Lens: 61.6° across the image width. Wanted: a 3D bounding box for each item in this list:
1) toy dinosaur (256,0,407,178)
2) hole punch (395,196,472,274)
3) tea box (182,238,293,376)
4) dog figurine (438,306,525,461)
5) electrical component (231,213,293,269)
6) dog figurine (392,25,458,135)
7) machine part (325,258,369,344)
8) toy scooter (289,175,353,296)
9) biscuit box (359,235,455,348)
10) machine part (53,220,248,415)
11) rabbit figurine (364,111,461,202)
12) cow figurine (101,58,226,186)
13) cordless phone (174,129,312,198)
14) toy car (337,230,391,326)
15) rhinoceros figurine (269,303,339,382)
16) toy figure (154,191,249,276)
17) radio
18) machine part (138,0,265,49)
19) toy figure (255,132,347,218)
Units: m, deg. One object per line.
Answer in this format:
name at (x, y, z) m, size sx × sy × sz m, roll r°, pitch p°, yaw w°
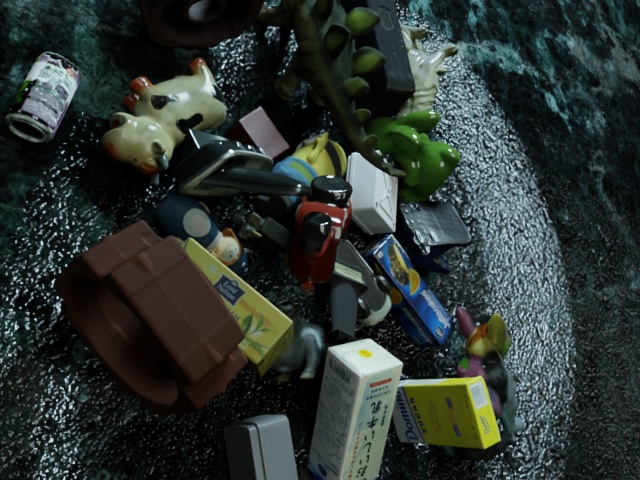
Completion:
toy dinosaur at (0.008, -0.294, 0.859) m, size 0.105 × 0.198 × 0.471 m, roll -21°, pitch 86°, yaw -34°
hole punch at (0.186, -0.004, 0.949) m, size 0.116 × 0.092 × 0.142 m, roll 1°, pitch 49°, yaw -19°
tea box at (-0.116, 0.085, 0.668) m, size 0.170 × 0.098 × 0.068 m, roll 37°, pitch 71°, yaw 11°
dog figurine at (0.259, 0.224, 0.889) m, size 0.191 × 0.109 × 0.219 m, roll -19°, pitch 105°, yaw -41°
electrical component at (-0.078, -0.001, 0.780) m, size 0.102 × 0.078 × 0.045 m, roll 40°, pitch 63°, yaw -30°
dog figurine at (0.157, -0.298, 1.036) m, size 0.172 × 0.121 × 0.190 m, roll 24°, pitch 77°, yaw 10°
machine part at (0.037, 0.090, 0.787) m, size 0.084 × 0.039 × 0.139 m, roll 24°, pitch 51°, yaw -31°
toy scooter at (-0.002, -0.002, 0.754) m, size 0.075 × 0.135 × 0.184 m, roll 11°, pitch 31°, yaw 5°
biscuit box at (0.145, 0.090, 0.916) m, size 0.202 × 0.063 × 0.059 m, roll 52°, pitch 55°, yaw -10°
machine part at (-0.188, 0.090, 0.597) m, size 0.087 × 0.201 × 0.201 m, roll -41°, pitch 100°, yaw -39°
rabbit figurine at (0.152, -0.158, 0.961) m, size 0.170 × 0.159 × 0.121 m, roll 33°, pitch 68°, yaw -5°
cow figurine at (-0.210, -0.159, 0.739) m, size 0.195 × 0.085 × 0.127 m, roll -37°, pitch 91°, yaw -38°
cordless phone at (-0.084, -0.085, 0.718) m, size 0.146 × 0.184 × 0.088 m, roll -5°, pitch 108°, yaw -70°
toy car at (0.040, 0.048, 0.862) m, size 0.073 × 0.056 × 0.201 m, roll -44°, pitch 101°, yaw -29°
rhinoceros figurine at (-0.031, 0.146, 0.770) m, size 0.190 × 0.073 × 0.112 m, roll 12°, pitch 70°, yaw -32°
toy figure at (-0.156, -0.002, 0.742) m, size 0.154 × 0.058 × 0.064 m, roll 41°, pitch 95°, yaw -19°
radio at (0.085, -0.339, 0.967) m, size 0.073 × 0.131 × 0.229 m, roll -8°, pitch 80°, yaw -35°
machine part at (-0.170, -0.343, 0.770) m, size 0.179 × 0.179 × 0.056 m, roll -12°, pitch 81°, yaw -37°
toy figure at (-0.026, -0.098, 0.847) m, size 0.180 × 0.082 × 0.089 m, roll -53°, pitch 126°, yaw -41°
